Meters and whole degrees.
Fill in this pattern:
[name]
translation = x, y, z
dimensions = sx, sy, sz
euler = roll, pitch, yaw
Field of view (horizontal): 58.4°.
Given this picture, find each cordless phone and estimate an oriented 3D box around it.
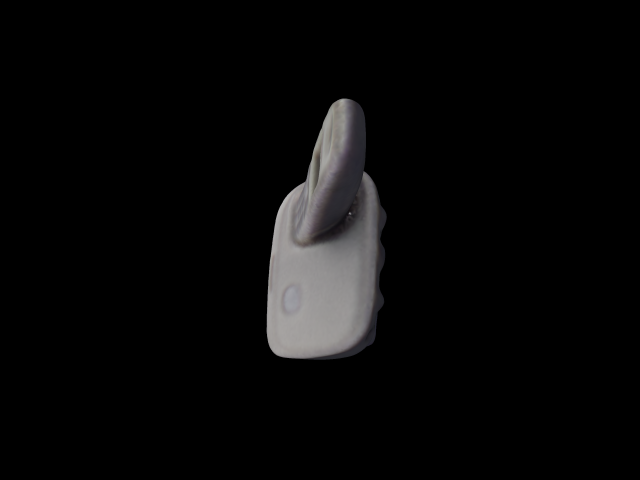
[cordless phone]
translation = 0.004, 0.001, 0.400
dimensions = 0.094, 0.185, 0.147
euler = 0, 69, 0
